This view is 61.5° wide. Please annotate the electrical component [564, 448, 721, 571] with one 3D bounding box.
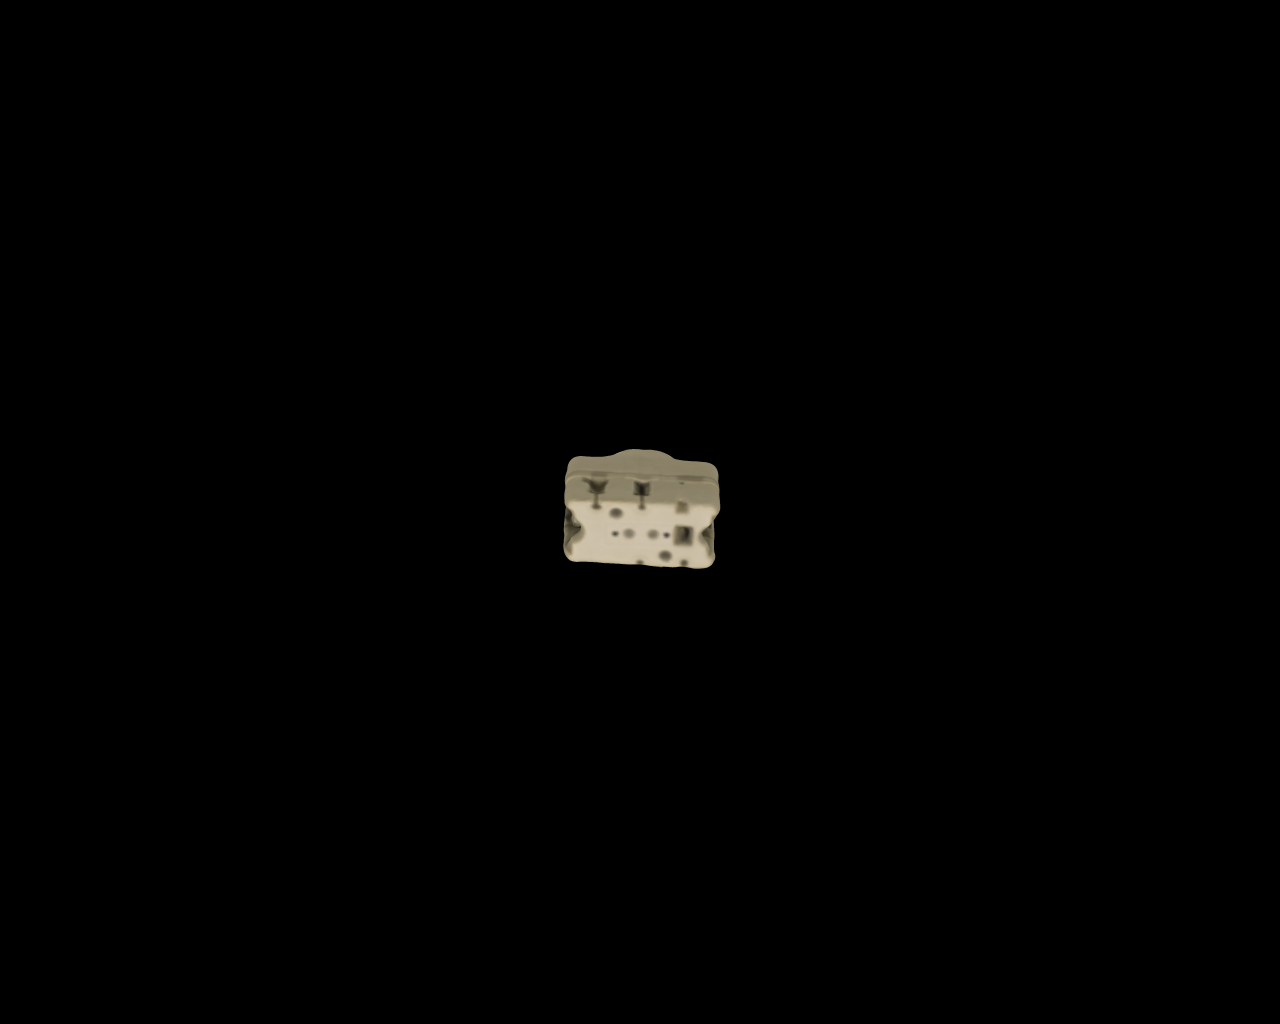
[{"bbox_3d":[0.001,-0.003,0.650,0.089,0.050,0.056,3,35,-2],"label":"electrical component"}]
